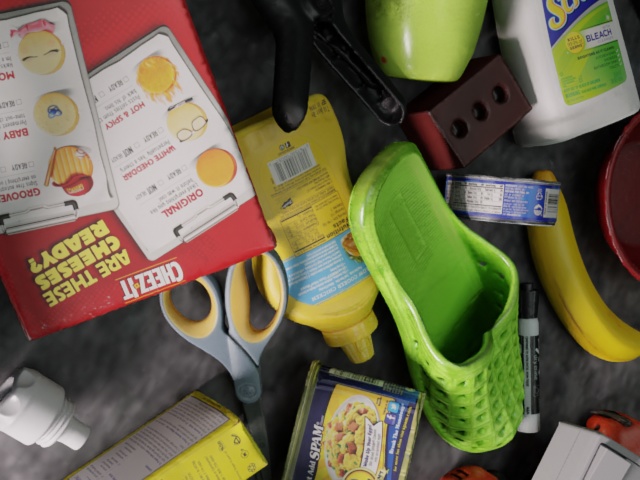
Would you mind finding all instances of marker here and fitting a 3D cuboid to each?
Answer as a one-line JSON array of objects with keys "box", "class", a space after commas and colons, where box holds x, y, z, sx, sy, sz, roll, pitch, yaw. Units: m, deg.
[{"box": [0.168, 0.095, 0.862, 0.020, 0.020, 0.121, -3, 95, -25], "class": "marker"}]

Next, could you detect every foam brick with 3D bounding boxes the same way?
[{"box": [0.107, -0.096, 0.802, 0.078, 0.051, 0.053, -41, 109, -17], "class": "foam brick"}]

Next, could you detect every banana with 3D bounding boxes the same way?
[{"box": [0.213, 0.036, 0.873, 0.197, 0.037, 0.069, 52, 55, -20], "class": "banana"}]

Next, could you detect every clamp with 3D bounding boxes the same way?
[{"box": [-0.001, -0.147, 0.730, 0.120, 0.039, 0.171, 5, 66, -49], "class": "clamp"}]

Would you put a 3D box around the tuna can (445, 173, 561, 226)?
[{"box": [0.136, -0.031, 0.801, 0.086, 0.086, 0.034, 3, 94, -26], "class": "tuna can"}]

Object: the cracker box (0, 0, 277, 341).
[{"box": [-0.140, -0.070, 0.655, 0.164, 0.072, 0.213, -21, 103, -2], "class": "cracker box"}]

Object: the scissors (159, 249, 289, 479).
[{"box": [-0.068, 0.094, 0.741, 0.096, 0.016, 0.202, 8, 110, -2], "class": "scissors"}]

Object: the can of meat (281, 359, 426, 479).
[{"box": [0.024, 0.144, 0.756, 0.084, 0.057, 0.102, 14, 87, 7], "class": "can of meat"}]

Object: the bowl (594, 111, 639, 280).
[{"box": [0.283, -0.038, 0.887, 0.161, 0.055, 0.162, -2, 94, -25], "class": "bowl"}]

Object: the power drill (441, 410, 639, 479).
[{"box": [0.196, 0.237, 0.863, 0.187, 0.057, 0.184, -26, 104, -22], "class": "power drill"}]

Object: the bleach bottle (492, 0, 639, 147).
[{"box": [0.168, -0.205, 0.820, 0.102, 0.068, 0.251, -22, 100, -24], "class": "bleach bottle"}]

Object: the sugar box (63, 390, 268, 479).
[{"box": [-0.128, 0.169, 0.686, 0.176, 0.093, 0.048, -35, 107, -19], "class": "sugar box"}]

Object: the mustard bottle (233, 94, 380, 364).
[{"box": [-0.005, 0.001, 0.752, 0.096, 0.058, 0.191, -28, 105, -19], "class": "mustard bottle"}]
